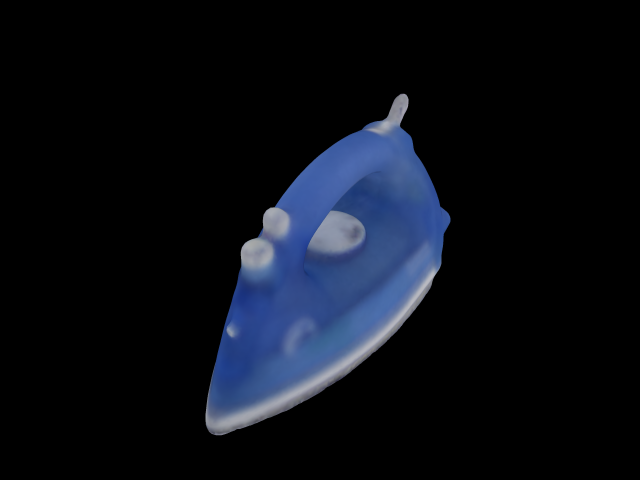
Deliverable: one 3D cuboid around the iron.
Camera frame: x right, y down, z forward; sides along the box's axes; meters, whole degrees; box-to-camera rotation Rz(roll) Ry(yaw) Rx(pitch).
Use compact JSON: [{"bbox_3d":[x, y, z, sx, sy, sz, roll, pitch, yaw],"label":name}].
[{"bbox_3d":[0.004,0.001,0.400,0.118,0.141,0.259,20,40,26],"label":"iron"}]
